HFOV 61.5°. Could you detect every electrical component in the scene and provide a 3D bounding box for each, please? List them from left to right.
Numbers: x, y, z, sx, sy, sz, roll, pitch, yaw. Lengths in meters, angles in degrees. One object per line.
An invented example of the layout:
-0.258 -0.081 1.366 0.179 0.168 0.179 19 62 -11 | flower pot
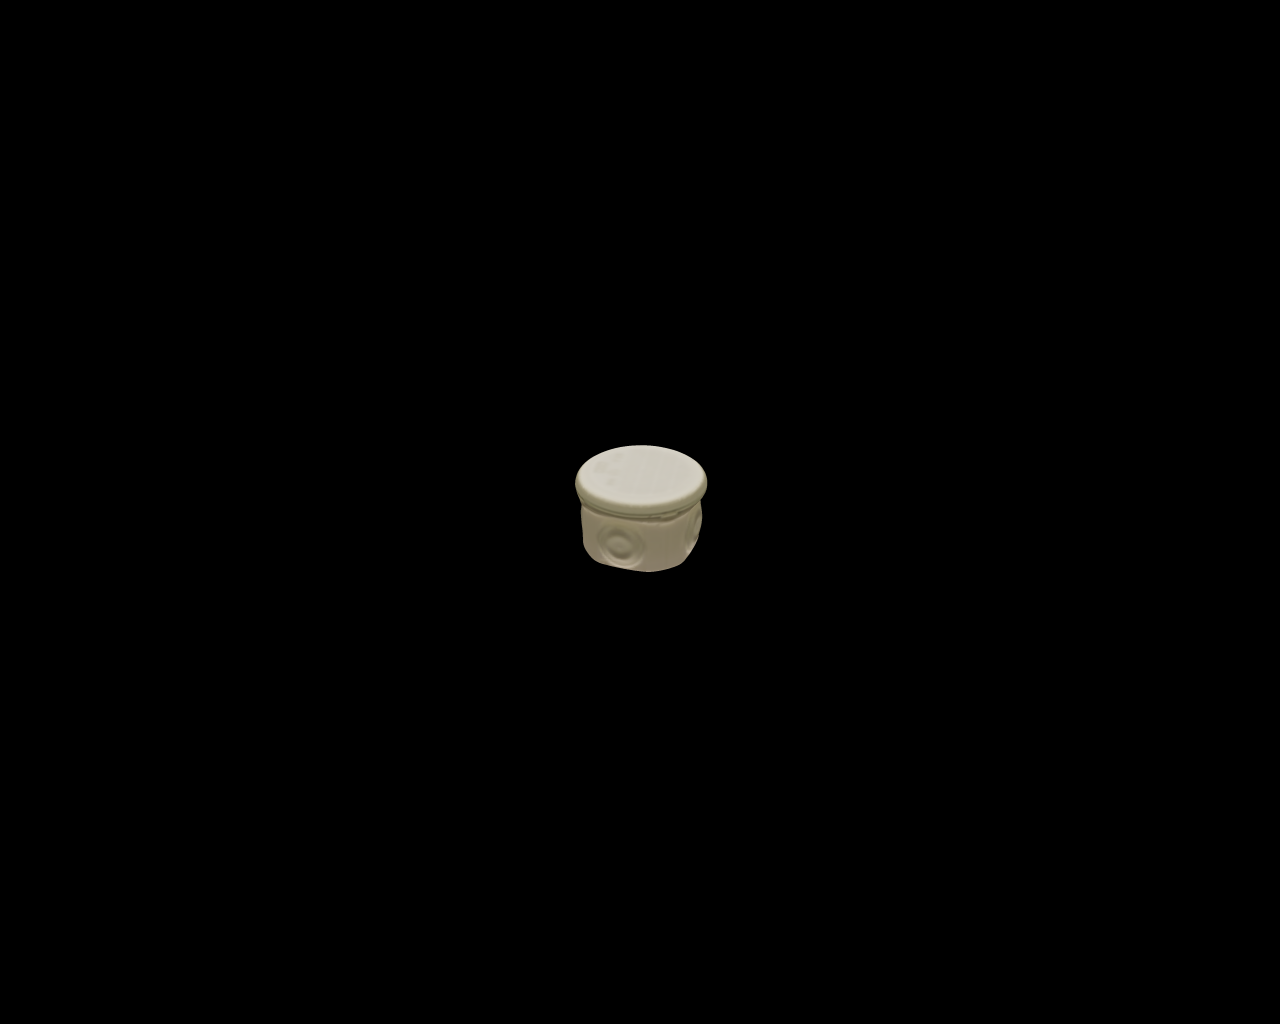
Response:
0.001 -0.003 0.650 0.080 0.050 0.080 0 30 0 | electrical component
